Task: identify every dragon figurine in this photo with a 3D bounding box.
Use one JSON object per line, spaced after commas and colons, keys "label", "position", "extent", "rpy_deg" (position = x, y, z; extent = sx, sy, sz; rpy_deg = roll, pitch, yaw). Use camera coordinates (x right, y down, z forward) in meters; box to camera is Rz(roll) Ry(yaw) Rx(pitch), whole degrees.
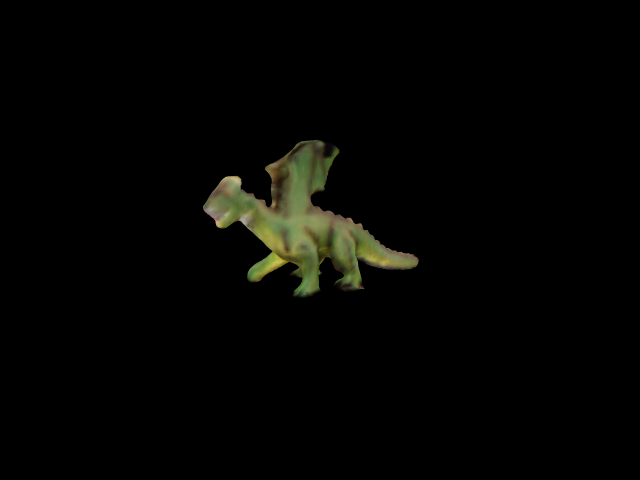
{"label": "dragon figurine", "position": [0.003, -0.043, 0.850], "extent": [0.412, 0.241, 0.123], "rpy_deg": [-7, 12, -32]}
